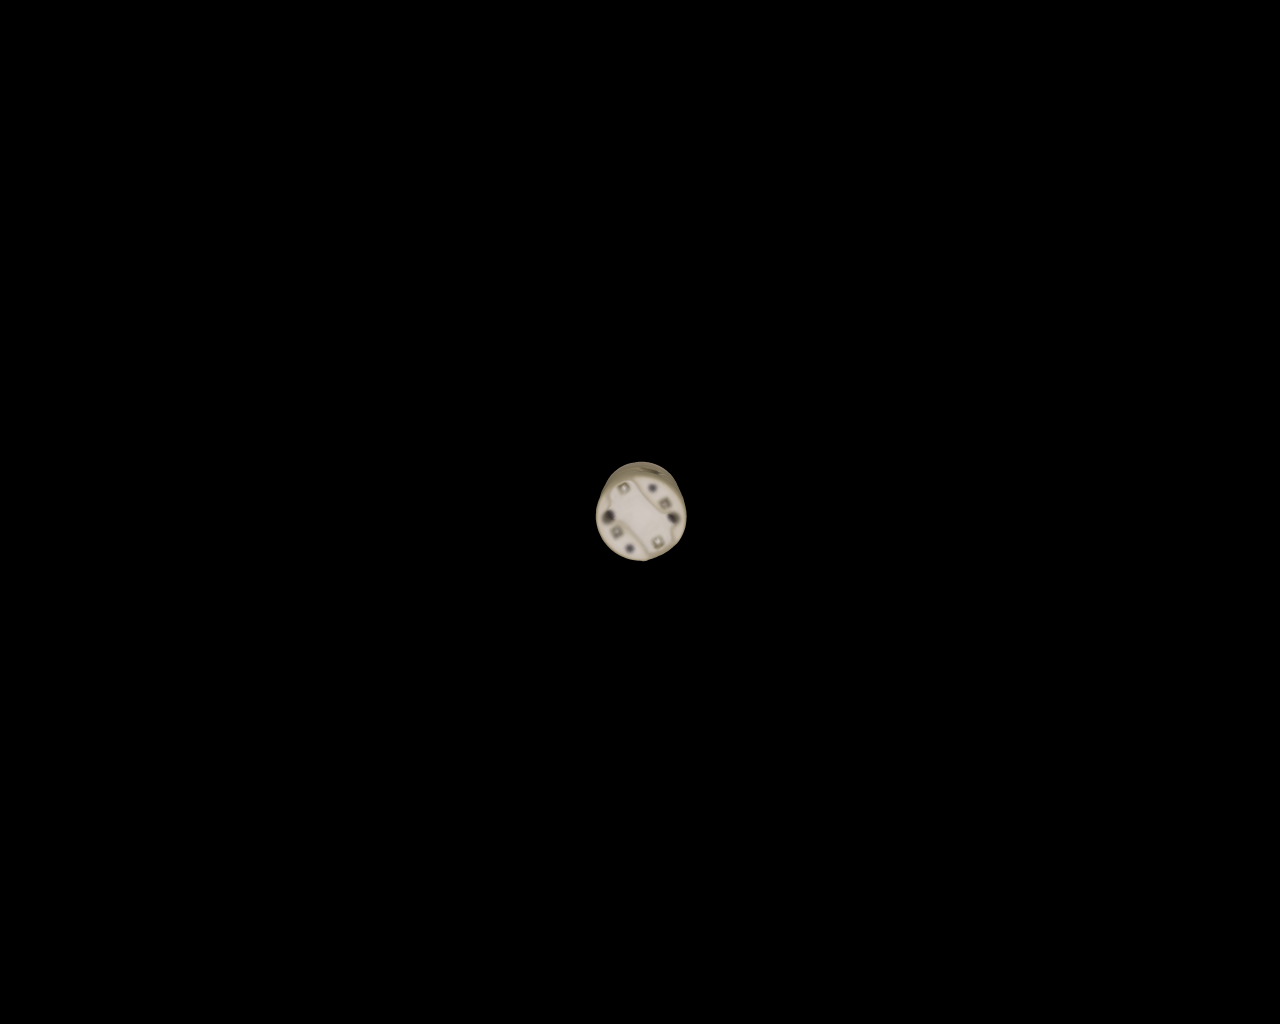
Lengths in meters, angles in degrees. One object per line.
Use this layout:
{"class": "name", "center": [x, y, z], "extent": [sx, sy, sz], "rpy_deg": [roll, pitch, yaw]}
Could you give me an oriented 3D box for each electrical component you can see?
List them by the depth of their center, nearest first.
{"class": "electrical component", "center": [0.001, -0.003, 0.650], "extent": [0.055, 0.055, 0.047], "rpy_deg": [0, 16, 0]}
